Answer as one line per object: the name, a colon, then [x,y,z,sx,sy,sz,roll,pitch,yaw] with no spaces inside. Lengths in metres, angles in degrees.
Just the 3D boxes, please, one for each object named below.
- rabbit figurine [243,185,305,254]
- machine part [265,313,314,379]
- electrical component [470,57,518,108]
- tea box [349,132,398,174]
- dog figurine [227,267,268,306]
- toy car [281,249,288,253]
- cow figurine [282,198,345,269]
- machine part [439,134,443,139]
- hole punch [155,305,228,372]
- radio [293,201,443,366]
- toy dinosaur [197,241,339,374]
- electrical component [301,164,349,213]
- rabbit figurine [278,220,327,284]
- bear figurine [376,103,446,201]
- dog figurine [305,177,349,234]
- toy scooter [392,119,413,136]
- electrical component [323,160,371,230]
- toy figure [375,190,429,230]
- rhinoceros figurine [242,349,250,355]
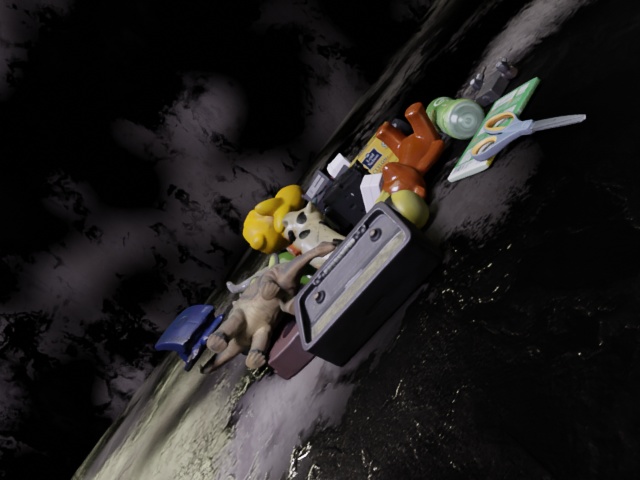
rabbit figurine: [-0.105,-0.060,1.261,0.173,0.122,0.162,-48,-6,7]
machine part: [-0.036,0.164,0.984,0.179,0.056,0.179,-51,12,15]
electrical component: [0.316,-0.291,0.991,0.078,0.045,0.102,-53,11,-10]
tea box: [0.136,-0.175,1.235,0.169,0.098,0.068,-52,10,14]
dog figurine: [-0.117,0.129,1.378,0.190,0.172,0.121,-30,-33,-24]
toy car: [-0.099,0.108,1.299,0.202,0.089,0.053,-53,5,-32]
cow figurine: [-0.002,-0.003,1.081,0.127,0.195,0.085,-47,-35,-16]
machine part: [0.194,-0.160,1.108,0.139,0.039,0.084,-52,19,-4]
hole punch: [-0.262,0.188,1.087,0.142,0.092,0.115,-53,2,-41]
radio: [0.060,0.060,0.789,0.229,0.073,0.131,-48,30,15]
toy dinosaur: [-0.124,0.148,1.016,0.471,0.105,0.199,-44,11,24]
electrical component: [0.017,-0.124,1.208,0.119,0.047,0.075,-54,31,12]
rabbit figurine: [-0.029,0.041,1.201,0.170,0.121,0.159,-39,33,6]
bear figurine: [0.151,-0.139,0.987,0.120,0.132,0.196,-26,21,48]
dog figurine: [0.031,-0.087,1.372,0.191,0.108,0.219,-41,13,48]
toy scooter: [0.163,-0.226,1.345,0.135,0.075,0.184,-53,8,-2]
electrical component: [0.075,-0.084,1.145,0.134,0.115,0.058,-45,14,29]
toy figure: [0.103,-0.004,0.883,0.180,0.082,0.089,-45,30,4]
rhinoceros figurine: [-0.128,0.172,1.196,0.073,0.112,0.190,-40,24,55]
